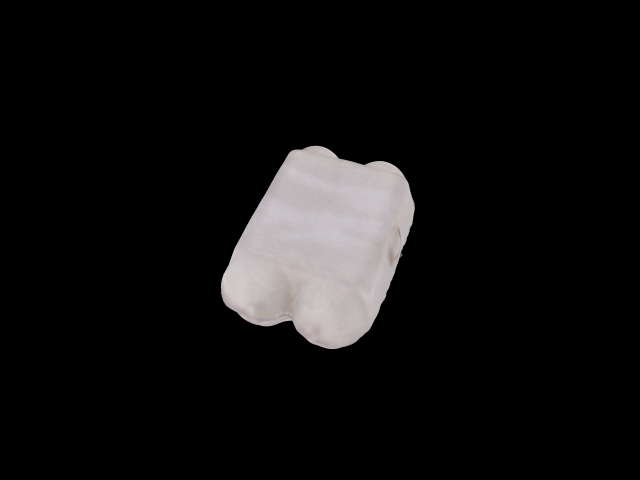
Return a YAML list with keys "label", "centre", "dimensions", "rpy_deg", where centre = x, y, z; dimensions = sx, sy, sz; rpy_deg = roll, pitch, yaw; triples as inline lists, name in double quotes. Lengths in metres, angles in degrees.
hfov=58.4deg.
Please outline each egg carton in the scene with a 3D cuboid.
- label: "egg carton"
  centre: [0.004, 0.001, 0.400]
  dimensions: [0.107, 0.069, 0.150]
  rpy_deg: [15, 54, 12]
